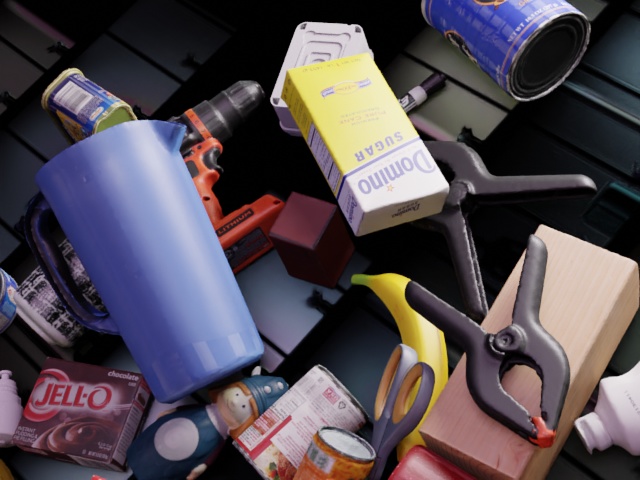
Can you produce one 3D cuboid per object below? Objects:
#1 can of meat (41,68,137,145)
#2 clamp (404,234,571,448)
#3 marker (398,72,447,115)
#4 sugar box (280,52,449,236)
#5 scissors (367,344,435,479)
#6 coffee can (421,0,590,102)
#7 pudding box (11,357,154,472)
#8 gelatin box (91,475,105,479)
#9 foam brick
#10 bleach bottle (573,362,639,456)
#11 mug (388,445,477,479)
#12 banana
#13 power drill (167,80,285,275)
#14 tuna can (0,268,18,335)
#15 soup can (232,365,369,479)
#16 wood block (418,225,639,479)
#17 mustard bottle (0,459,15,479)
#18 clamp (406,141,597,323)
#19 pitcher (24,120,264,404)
[{"bbox_3d":[-0.236,-0.123,1.139,0.084,0.102,0.057,33,73,28],"label":"can of meat"},{"bbox_3d":[0.135,0.082,0.835,0.120,0.039,0.171,-17,57,14],"label":"clamp"},{"bbox_3d":[0.080,-0.134,1.096,0.121,0.020,0.020,-37,57,-6],"label":"marker"},{"bbox_3d":[0.040,-0.093,1.001,0.093,0.048,0.176,-17,58,-21],"label":"sugar box"},{"bbox_3d":[0.053,0.181,0.872,0.016,0.096,0.201,20,72,-16],"label":"scissors"},{"bbox_3d":[0.183,-0.219,1.064,0.102,0.102,0.140,-36,57,-6],"label":"coffee can"},{"bbox_3d":[-0.222,0.164,1.004,0.114,0.039,0.090,7,62,20],"label":"pudding box"},{"bbox_3d":[-0.163,0.244,0.879,0.089,0.030,0.073,13,64,23],"label":"gelatin box"},{"bbox_3d":[-0.007,0.001,1.010,0.053,0.078,0.051,18,65,24],"label":"foam brick"},{"bbox_3d":[0.319,0.095,0.864,0.251,0.068,0.103,-28,57,2],"label":"bleach bottle"},{"bbox_3d":[0.085,0.224,0.843,0.081,0.117,0.093,31,31,16],"label":"mug"},{"bbox_3d":[0.081,0.103,0.951,0.070,0.037,0.198,-32,51,26],"label":"banana"},{"bbox_3d":[-0.101,-0.063,1.090,0.184,0.057,0.188,-37,54,-1],"label":"power drill"},{"bbox_3d":[-0.357,0.064,1.108,0.086,0.033,0.086,-8,59,13],"label":"tuna can"},{"bbox_3d":[-0.016,0.166,0.922,0.102,0.068,0.069,-42,58,-10],"label":"soup can"},{"bbox_3d":[0.178,0.104,0.885,0.091,0.090,0.206,24,71,27],"label":"wood block"},{"bbox_3d":[-0.329,0.208,0.920,0.058,0.191,0.096,-17,57,7],"label":"mustard bottle"},{"bbox_3d":[0.144,-0.041,1.007,0.164,0.036,0.210,-43,55,1],"label":"clamp"},{"bbox_3d":[-0.157,0.025,0.971,0.144,0.149,0.243,-24,85,-29],"label":"pitcher"}]
